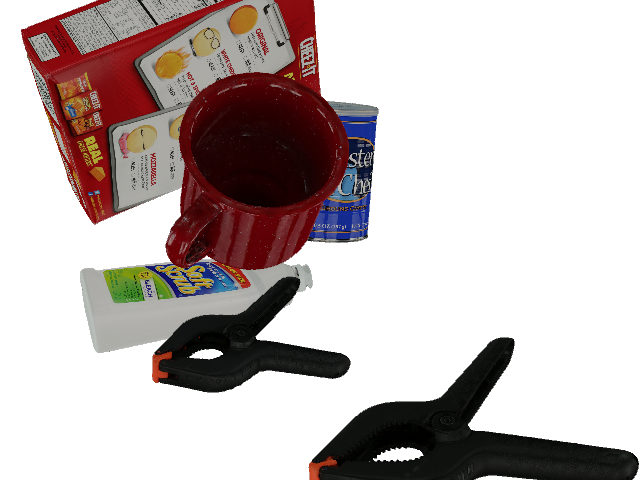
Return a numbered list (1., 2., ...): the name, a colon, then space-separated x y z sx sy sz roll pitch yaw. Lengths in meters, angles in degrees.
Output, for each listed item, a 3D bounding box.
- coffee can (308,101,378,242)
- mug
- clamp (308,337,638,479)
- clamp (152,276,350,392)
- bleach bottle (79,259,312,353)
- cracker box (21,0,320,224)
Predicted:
1. coffee can: 0.006 -0.077 1.150 0.103 0.140 0.103 4 12 -1
2. mug: -0.044 -0.027 0.605 0.093 0.117 0.082 37 -29 9
3. clamp: 0.088 0.132 0.741 0.209 0.036 0.165 -10 29 -13
4. clamp: -0.070 0.085 0.953 0.171 0.039 0.120 -5 38 -18
5. bleach bottle: -0.135 0.057 1.193 0.250 0.068 0.103 -10 36 -15
6. cracker box: -0.110 -0.126 0.841 0.213 0.072 0.164 -25 -36 -16
